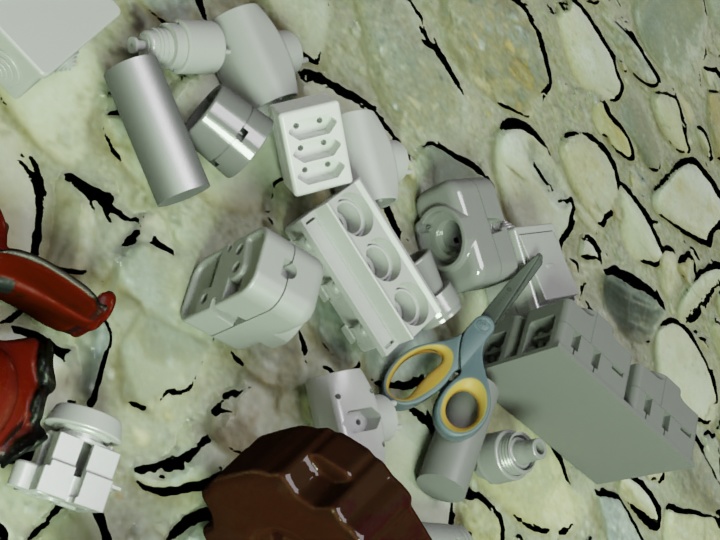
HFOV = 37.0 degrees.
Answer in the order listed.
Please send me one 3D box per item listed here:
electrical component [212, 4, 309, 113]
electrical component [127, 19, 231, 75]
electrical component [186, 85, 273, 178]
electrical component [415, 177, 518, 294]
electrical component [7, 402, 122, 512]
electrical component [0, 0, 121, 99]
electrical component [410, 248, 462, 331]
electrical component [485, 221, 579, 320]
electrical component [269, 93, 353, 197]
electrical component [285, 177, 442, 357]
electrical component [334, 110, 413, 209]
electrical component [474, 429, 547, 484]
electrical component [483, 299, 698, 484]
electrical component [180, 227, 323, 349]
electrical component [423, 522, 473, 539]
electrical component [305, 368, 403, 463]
[{"bbox_3d":[-0.073,-0.169,0.855,0.079,0.044,0.077,-25,91,-45],"label":"electrical component"},{"bbox_3d":[-0.136,-0.166,0.800,0.078,0.040,0.040,-9,80,-43],"label":"electrical component"},{"bbox_3d":[-0.100,-0.104,0.799,0.047,0.055,0.055,38,52,-20],"label":"electrical component"},{"bbox_3d":[0.090,-0.030,0.938,0.059,0.054,0.095,-9,79,-44],"label":"electrical component"},{"bbox_3d":[-0.174,0.113,0.653,0.066,0.048,0.055,29,64,-30],"label":"electrical component"},{"bbox_3d":[-0.225,-0.175,0.718,0.099,0.048,0.099,48,48,-17],"label":"electrical component"},{"bbox_3d":[0.053,0.016,0.893,0.045,0.045,0.055,-42,102,-43],"label":"electrical component"},{"bbox_3d":[0.150,-0.003,0.976,0.062,0.061,0.096,-7,79,-43],"label":"electrical component"},{"bbox_3d":[-0.043,-0.102,0.840,0.047,0.076,0.065,-15,113,-12],"label":"electrical component"},{"bbox_3d":[0.000,0.000,0.839,0.079,0.063,0.121,-40,101,-43],"label":"electrical component"},{"bbox_3d":[0.013,-0.090,0.900,0.079,0.044,0.077,-7,78,-43],"label":"electrical component"},{"bbox_3d":[0.126,0.153,0.892,0.043,0.062,0.043,17,63,-36],"label":"electrical component"},{"bbox_3d":[0.198,0.107,0.944,0.186,0.105,0.060,40,51,-23],"label":"electrical component"},{"bbox_3d":[-0.072,0.017,0.746,0.059,0.095,0.053,32,55,-29],"label":"electrical component"},{"bbox_3d":[0.058,0.215,0.819,0.081,0.043,0.043,14,64,-38],"label":"electrical component"},{"bbox_3d":[0.001,0.114,0.809,0.079,0.043,0.077,-4,76,-43],"label":"electrical component"}]
